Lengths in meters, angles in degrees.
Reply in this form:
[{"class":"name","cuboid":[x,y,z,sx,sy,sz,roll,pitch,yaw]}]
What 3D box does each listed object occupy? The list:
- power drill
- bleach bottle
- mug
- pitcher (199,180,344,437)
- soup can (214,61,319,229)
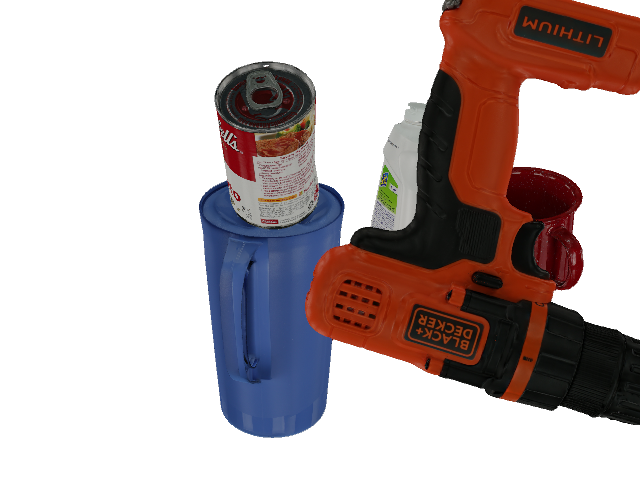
[{"class":"power drill","cuboid":[0.102,-0.016,0.504,0.184,0.188,0.057,16,5,1]},{"class":"bleach bottle","cuboid":[0.100,-0.031,1.229,0.068,0.251,0.103,-2,21,-24]},{"class":"mug","cuboid":[0.178,0.000,0.895,0.093,0.081,0.117,-21,36,-25]},{"class":"pitcher","cuboid":[-0.050,0.071,1.022,0.149,0.243,0.145,-14,31,-25]},{"class":"soup can","cuboid":[-0.035,-0.065,0.749,0.068,0.068,0.102,0,-40,3]}]
